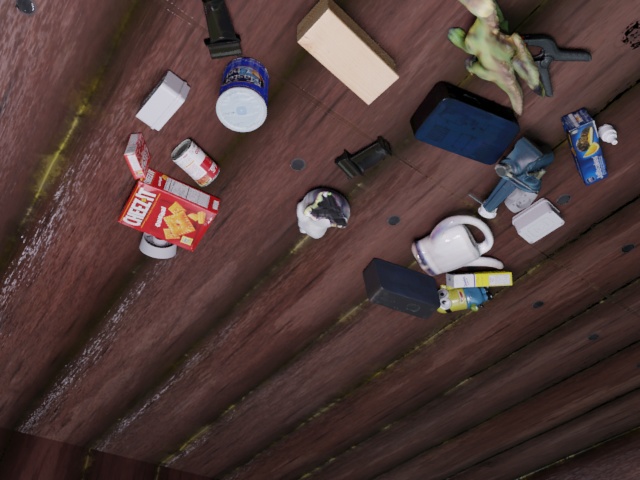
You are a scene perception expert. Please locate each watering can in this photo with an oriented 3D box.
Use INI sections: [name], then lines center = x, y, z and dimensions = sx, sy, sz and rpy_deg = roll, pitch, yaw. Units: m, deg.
[watering can]
center = 0.399, 0.041, 1.489
dimensions = 0.222, 0.106, 0.342
rpy_deg = -25, 140, 20

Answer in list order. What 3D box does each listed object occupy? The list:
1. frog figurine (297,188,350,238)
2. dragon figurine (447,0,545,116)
[frog figurine]
center = 0.004, -0.069, 1.380
dimensions = 0.137, 0.124, 0.158
rpy_deg = -1, 170, -13
[dragon figurine]
center = 0.368, -0.350, 1.024
dimensions = 0.121, 0.249, 0.404
rpy_deg = -35, 125, 20
